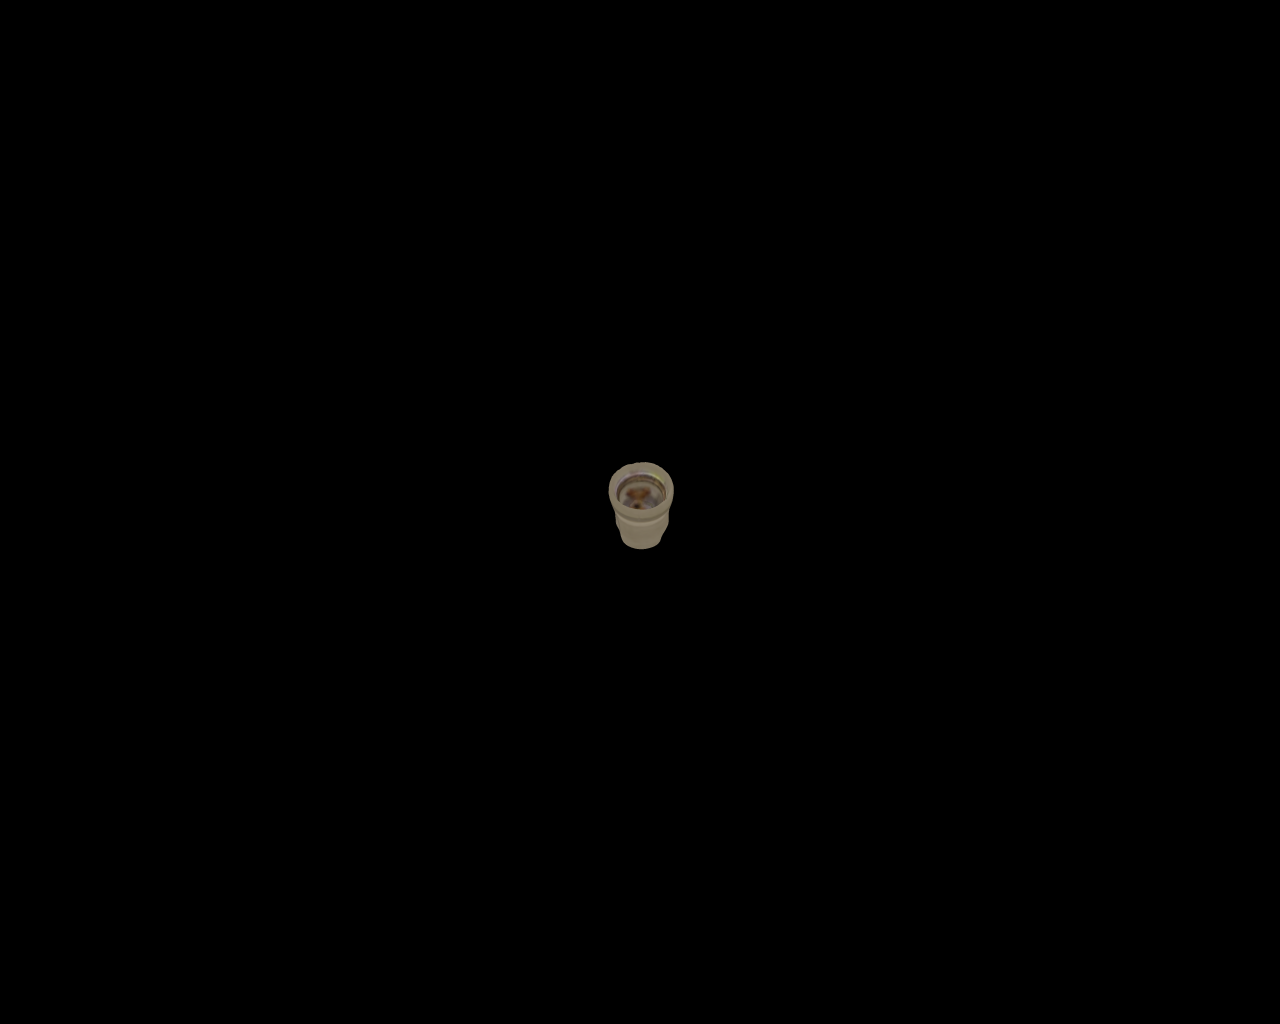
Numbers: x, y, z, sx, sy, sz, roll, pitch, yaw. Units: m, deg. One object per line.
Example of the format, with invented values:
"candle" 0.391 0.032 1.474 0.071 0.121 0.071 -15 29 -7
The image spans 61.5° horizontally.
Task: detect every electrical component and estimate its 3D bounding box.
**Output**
"electrical component" 0.001 -0.003 0.650 0.040 0.040 0.046 0 -37 0
